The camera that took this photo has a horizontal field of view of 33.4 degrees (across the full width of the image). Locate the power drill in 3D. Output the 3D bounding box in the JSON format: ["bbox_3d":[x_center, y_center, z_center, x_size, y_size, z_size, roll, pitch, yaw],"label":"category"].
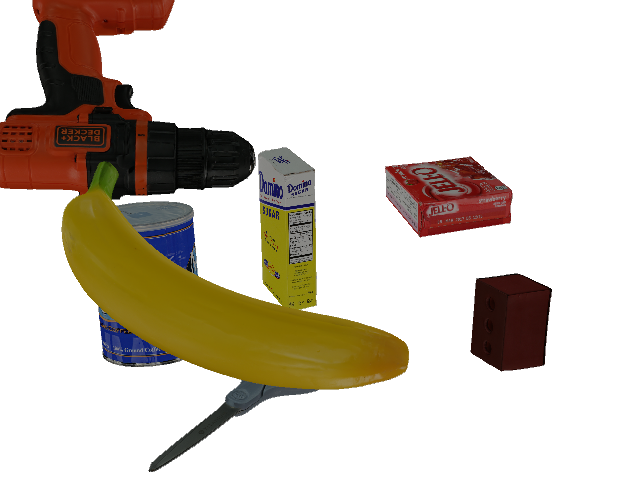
[{"bbox_3d":[-0.141,-0.115,0.766,0.184,0.187,0.057,1,-33,-9],"label":"power drill"}]

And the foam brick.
[{"bbox_3d":[0.177,0.076,0.999,0.051,0.078,0.053,-7,18,-26],"label":"foam brick"}]

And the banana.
[{"bbox_3d":[-0.056,0.023,0.492,0.198,0.069,0.037,32,-25,23],"label":"banana"}]

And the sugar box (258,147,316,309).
[{"bbox_3d":[-0.040,-0.013,1.275,0.048,0.176,0.093,-13,25,-20],"label":"sugar box"}]

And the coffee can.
[{"bbox_3d":[-0.170,0.041,1.049,0.103,0.140,0.103,-3,14,1],"label":"coffee can"}]

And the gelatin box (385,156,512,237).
[{"bbox_3d":[0.097,-0.036,0.818,0.073,0.030,0.089,-8,23,-11],"label":"gelatin box"}]

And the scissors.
[{"bbox_3d":[-0.068,0.111,0.818,0.201,0.016,0.096,-20,37,-35],"label":"scissors"}]
